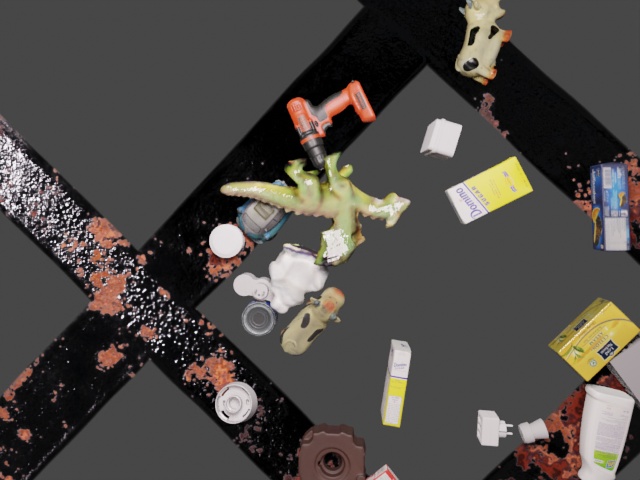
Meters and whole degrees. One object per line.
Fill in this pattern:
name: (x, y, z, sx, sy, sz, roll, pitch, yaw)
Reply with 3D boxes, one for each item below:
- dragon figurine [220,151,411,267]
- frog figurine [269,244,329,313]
dragon figurine: (0.004, -0.058, 1.162, 0.411, 0.245, 0.121, -15, -11, -11)
frog figurine: (-0.056, 0.094, 1.211, 0.137, 0.159, 0.124, 18, 5, -22)
